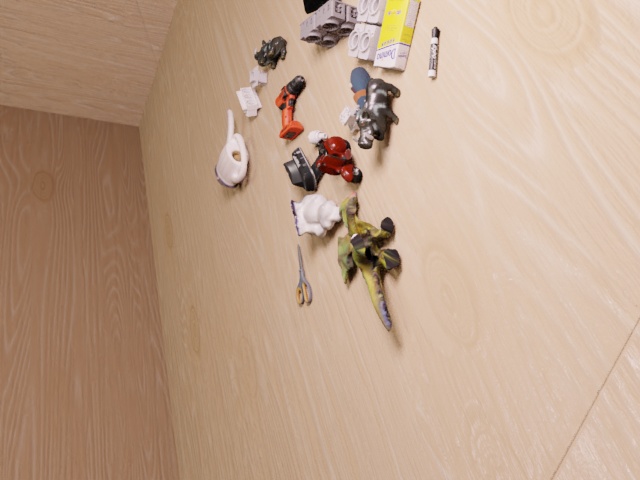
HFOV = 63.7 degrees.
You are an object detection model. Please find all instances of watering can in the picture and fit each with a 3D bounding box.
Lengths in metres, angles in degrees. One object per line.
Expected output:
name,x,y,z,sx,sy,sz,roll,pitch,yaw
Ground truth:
watering can,-0.374,-0.368,2.180,0.220,0.104,0.355,-52,45,42

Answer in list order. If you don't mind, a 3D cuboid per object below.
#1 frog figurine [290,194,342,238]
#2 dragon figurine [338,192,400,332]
frog figurine,0.005,-0.079,1.561,0.159,0.121,0.140,-12,63,20
dragon figurine,0.108,0.051,1.380,0.239,0.122,0.416,127,141,-66
